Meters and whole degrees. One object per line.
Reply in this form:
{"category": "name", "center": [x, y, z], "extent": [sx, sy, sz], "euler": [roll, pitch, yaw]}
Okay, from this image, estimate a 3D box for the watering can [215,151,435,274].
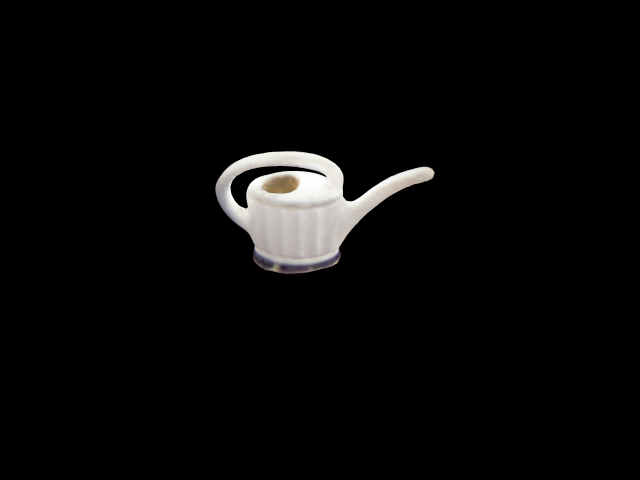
{"category": "watering can", "center": [0.003, -0.043, 0.850], "extent": [0.348, 0.219, 0.106], "euler": [3, 38, 4]}
